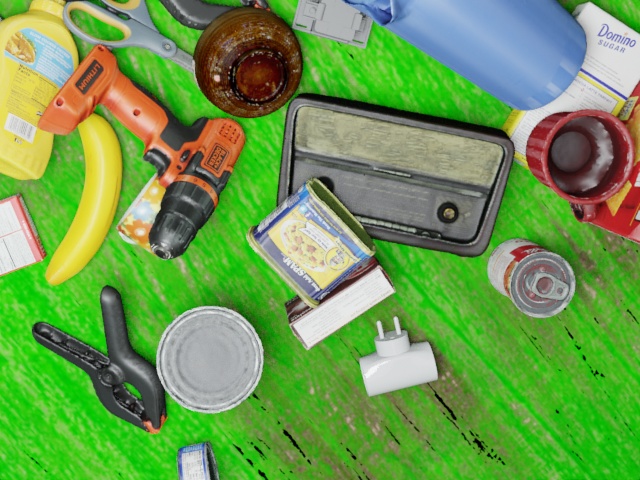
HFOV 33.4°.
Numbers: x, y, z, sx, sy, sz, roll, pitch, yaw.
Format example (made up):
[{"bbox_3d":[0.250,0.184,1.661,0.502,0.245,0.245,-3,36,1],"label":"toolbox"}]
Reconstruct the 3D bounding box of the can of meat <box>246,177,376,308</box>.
[{"bbox_3d":[-0.007,0.001,1.048,0.084,0.057,0.102,-41,100,16],"label":"can of meat"}]

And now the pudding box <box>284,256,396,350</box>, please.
[{"bbox_3d":[0.019,0.060,1.115,0.113,0.090,0.039,-36,101,2],"label":"pudding box"}]

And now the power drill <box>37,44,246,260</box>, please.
[{"bbox_3d":[-0.175,-0.089,1.040,0.187,0.184,0.057,36,136,-15],"label":"power drill"}]

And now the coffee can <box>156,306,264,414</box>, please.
[{"bbox_3d":[-0.112,0.119,1.078,0.102,0.140,0.103,1,85,-6],"label":"coffee can"}]

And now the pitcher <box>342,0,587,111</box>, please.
[{"bbox_3d":[0.146,-0.235,1.034,0.242,0.145,0.149,29,103,-32],"label":"pitcher"}]

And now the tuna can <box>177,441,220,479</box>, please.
[{"bbox_3d":[-0.128,0.260,1.138,0.033,0.086,0.086,-11,100,-1],"label":"tuna can"}]

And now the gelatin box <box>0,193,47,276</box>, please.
[{"bbox_3d":[-0.340,0.001,1.108,0.089,0.030,0.073,-21,101,-1],"label":"gelatin box"}]

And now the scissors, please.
[{"bbox_3d":[-0.162,-0.215,1.090,0.201,0.016,0.096,14,71,-24],"label":"scissors"}]

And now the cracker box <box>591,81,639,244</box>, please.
[{"bbox_3d":[0.342,-0.073,1.055,0.072,0.214,0.164,21,97,-8],"label":"cracker box"}]

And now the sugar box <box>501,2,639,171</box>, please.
[{"bbox_3d":[0.267,-0.150,1.124,0.093,0.048,0.176,31,93,-8],"label":"sugar box"}]

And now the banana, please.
[{"bbox_3d":[-0.241,-0.046,1.108,0.070,0.037,0.198,10,97,16],"label":"banana"}]

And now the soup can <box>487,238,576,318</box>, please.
[{"bbox_3d":[0.219,0.038,1.120,0.068,0.102,0.068,-1,99,-5],"label":"soup can"}]

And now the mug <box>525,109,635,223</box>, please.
[{"bbox_3d":[0.257,-0.075,1.068,0.093,0.081,0.117,-14,101,-3],"label":"mug"}]

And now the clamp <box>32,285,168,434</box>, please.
[{"bbox_3d":[-0.226,0.134,1.126,0.120,0.039,0.171,-15,108,31],"label":"clamp"}]

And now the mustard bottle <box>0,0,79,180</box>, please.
[{"bbox_3d":[-0.288,-0.163,1.051,0.096,0.058,0.191,31,68,-42],"label":"mustard bottle"}]

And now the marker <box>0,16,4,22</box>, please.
[{"bbox_3d":[-0.350,-0.242,1.074,0.020,0.020,0.121,-42,99,3],"label":"marker"}]

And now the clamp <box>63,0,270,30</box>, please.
[{"bbox_3d":[-0.151,-0.264,1.063,0.210,0.036,0.164,33,79,-16],"label":"clamp"}]
